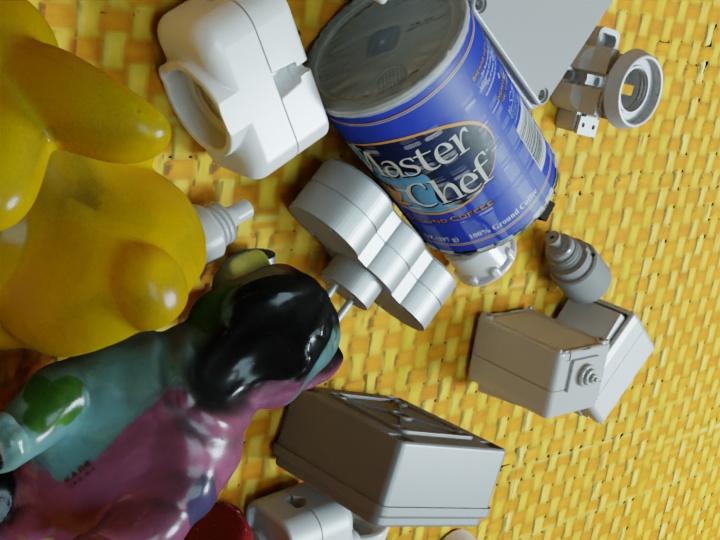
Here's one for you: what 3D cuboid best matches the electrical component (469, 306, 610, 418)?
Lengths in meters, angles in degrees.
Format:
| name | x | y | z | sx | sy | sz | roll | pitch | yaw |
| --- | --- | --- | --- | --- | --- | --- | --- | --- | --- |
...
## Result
| name | x | y | z | sx | sy | sz | roll | pitch | yaw |
| --- | --- | --- | --- | --- | --- | --- | --- | --- | --- |
| electrical component | 0.136 | 0.073 | 0.798 | 0.062 | 0.096 | 0.061 | -6 | 112 | -41 |

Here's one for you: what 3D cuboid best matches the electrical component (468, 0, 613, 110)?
| name | x | y | z | sx | sy | sz | roll | pitch | yaw |
| --- | --- | --- | --- | --- | --- | --- | --- | --- | --- |
| electrical component | 0.101 | -0.179 | 0.688 | 0.108 | 0.056 | 0.109 | -56 | 135 | -9 |

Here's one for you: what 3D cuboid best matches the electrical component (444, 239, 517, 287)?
| name | x | y | z | sx | sy | sz | roll | pitch | yaw |
| --- | --- | --- | --- | --- | --- | --- | --- | --- | --- |
| electrical component | 0.075 | -0.022 | 0.741 | 0.048 | 0.048 | 0.062 | -53 | 127 | -12 |

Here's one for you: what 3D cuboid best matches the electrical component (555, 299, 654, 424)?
| name | x | y | z | sx | sy | sz | roll | pitch | yaw |
| --- | --- | --- | --- | --- | --- | --- | --- | --- | --- |
| electrical component | 0.178 | 0.072 | 0.861 | 0.096 | 0.062 | 0.061 | -52 | 134 | -13 |

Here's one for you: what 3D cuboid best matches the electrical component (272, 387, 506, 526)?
| name | x | y | z | sx | sy | sz | roll | pitch | yaw |
| --- | --- | --- | --- | --- | --- | --- | --- | --- | --- |
| electrical component | 0.019 | 0.121 | 0.703 | 0.109 | 0.109 | 0.056 | 13 | 95 | -45 |

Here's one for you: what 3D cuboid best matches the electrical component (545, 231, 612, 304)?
| name | x | y | z | sx | sy | sz | roll | pitch | yaw |
| --- | --- | --- | --- | --- | --- | --- | --- | --- | --- |
| electrical component | 0.164 | -0.005 | 0.831 | 0.040 | 0.040 | 0.078 | -56 | 134 | -9 |

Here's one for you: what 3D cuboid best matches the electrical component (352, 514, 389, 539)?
| name | x | y | z | sx | sy | sz | roll | pitch | yaw |
| --- | --- | --- | --- | --- | --- | --- | --- | --- | --- |
| electrical component | -0.003 | 0.203 | 0.766 | 0.044 | 0.044 | 0.065 | -17 | 123 | -37 |

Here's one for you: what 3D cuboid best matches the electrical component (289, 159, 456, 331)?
| name | x | y | z | sx | sy | sz | roll | pitch | yaw |
| --- | --- | --- | --- | --- | --- | --- | --- | --- | --- |
| electrical component | 0.000 | 0.000 | 0.674 | 0.073 | 0.052 | 0.138 | -53 | 134 | -11 |

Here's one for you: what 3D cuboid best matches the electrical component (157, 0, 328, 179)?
| name | x | y | z | sx | sy | sz | roll | pitch | yaw |
| --- | --- | --- | --- | --- | --- | --- | --- | --- | --- |
| electrical component | -0.065 | -0.100 | 0.572 | 0.059 | 0.054 | 0.095 | -39 | 129 | -24 |

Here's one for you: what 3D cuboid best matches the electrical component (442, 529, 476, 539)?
| name | x | y | z | sx | sy | sz | roll | pitch | yaw |
| --- | --- | --- | --- | --- | --- | --- | --- | --- | --- |
| electrical component | 0.095 | 0.240 | 0.853 | 0.044 | 0.065 | 0.044 | -18 | 119 | -36 |

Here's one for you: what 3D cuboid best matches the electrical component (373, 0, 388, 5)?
| name | x | y | z | sx | sy | sz | roll | pitch | yaw |
| --- | --- | --- | --- | --- | --- | --- | --- | --- | --- |
| electrical component | -0.018 | -0.192 | 0.546 | 0.048 | 0.100 | 0.100 | -49 | 134 | 2 |

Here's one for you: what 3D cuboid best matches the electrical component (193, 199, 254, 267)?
| name | x | y | z | sx | sy | sz | roll | pitch | yaw |
| --- | --- | --- | --- | --- | --- | --- | --- | --- | --- |
| electrical component | -0.086 | -0.022 | 0.600 | 0.061 | 0.035 | 0.035 | -33 | 127 | -32 |

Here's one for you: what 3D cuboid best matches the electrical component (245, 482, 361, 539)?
| name | x | y | z | sx | sy | sz | roll | pitch | yaw |
| --- | --- | --- | --- | --- | --- | --- | --- | --- | --- |
| electrical component | -0.039 | 0.194 | 0.719 | 0.059 | 0.054 | 0.095 | -13 | 115 | -39 |

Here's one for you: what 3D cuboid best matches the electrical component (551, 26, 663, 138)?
| name | x | y | z | sx | sy | sz | roll | pitch | yaw |
| --- | --- | --- | --- | --- | --- | --- | --- | --- | --- |
| electrical component | 0.181 | -0.134 | 0.780 | 0.058 | 0.057 | 0.078 | 4 | 105 | -43 |
